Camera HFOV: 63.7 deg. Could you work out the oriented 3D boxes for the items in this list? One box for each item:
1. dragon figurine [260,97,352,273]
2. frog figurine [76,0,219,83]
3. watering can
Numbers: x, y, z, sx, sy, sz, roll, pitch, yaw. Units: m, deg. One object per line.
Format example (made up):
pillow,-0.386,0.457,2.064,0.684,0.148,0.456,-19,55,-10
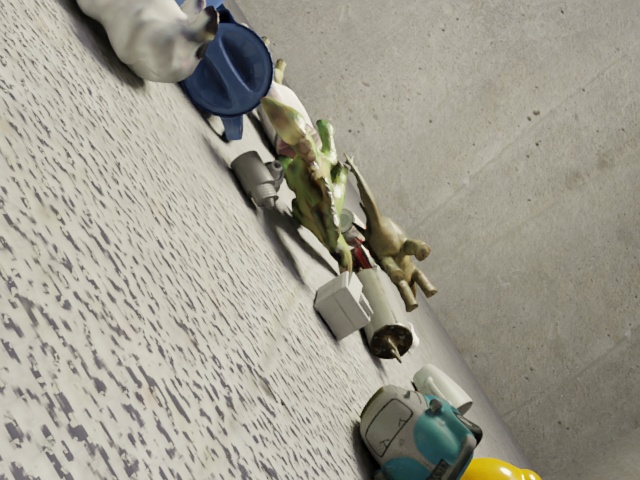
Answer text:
dragon figurine,0.002,-0.041,0.807,0.247,0.122,0.403,-94,164,-64
frog figurine,-0.205,-0.240,0.555,0.159,0.120,0.140,7,49,-30
watering can,-0.091,-0.289,1.134,0.229,0.104,0.341,64,2,32
